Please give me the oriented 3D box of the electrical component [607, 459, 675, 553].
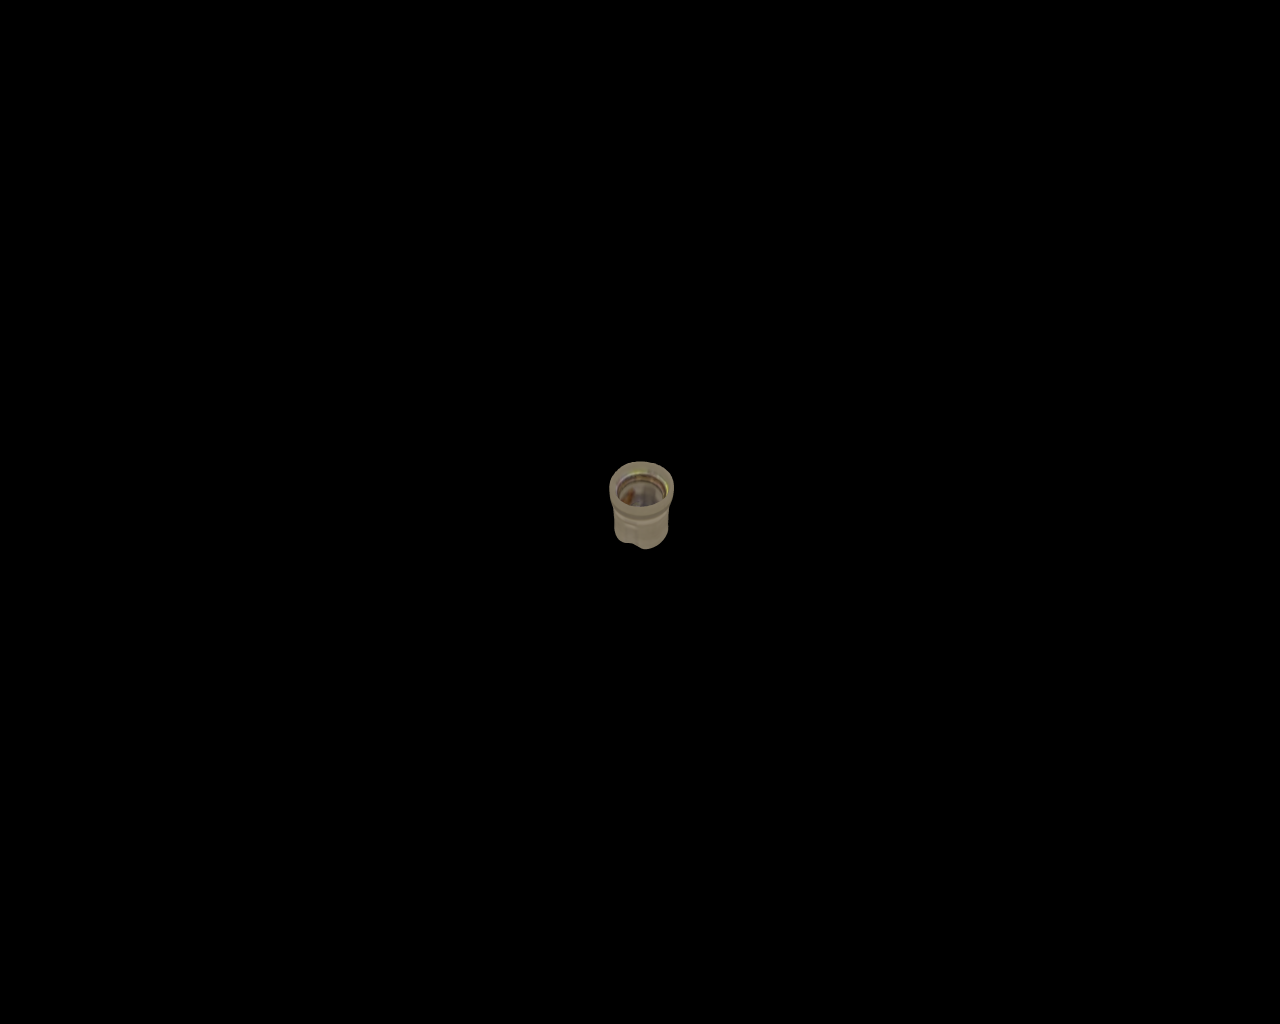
[{"bbox_3d":[0.001,-0.003,0.650,0.040,0.040,0.046,0,-41,0],"label":"electrical component"}]
